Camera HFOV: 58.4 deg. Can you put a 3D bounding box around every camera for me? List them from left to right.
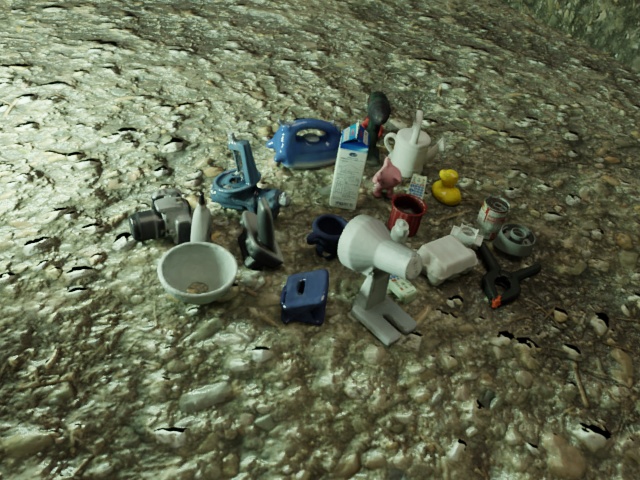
[{"bbox_3d":[-0.377,-0.058,1.341,0.137,0.101,0.142,-12,46,-24],"label":"camera"}]

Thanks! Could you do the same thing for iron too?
[{"bbox_3d":[-0.019,-0.295,1.661,0.259,0.141,0.118,-8,44,-21],"label":"iron"}]

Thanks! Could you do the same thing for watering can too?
[{"bbox_3d":[0.280,-0.288,1.679,0.173,0.194,0.100,0,42,-13],"label":"watering can"}]

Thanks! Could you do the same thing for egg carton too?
[{"bbox_3d":[0.305,0.048,1.394,0.151,0.069,0.107,-20,49,-31],"label":"egg carton"}]

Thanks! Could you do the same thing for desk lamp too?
[{"bbox_3d":[0.131,0.076,1.214,0.118,0.213,0.202,-26,53,-35],"label":"desk lamp"}]

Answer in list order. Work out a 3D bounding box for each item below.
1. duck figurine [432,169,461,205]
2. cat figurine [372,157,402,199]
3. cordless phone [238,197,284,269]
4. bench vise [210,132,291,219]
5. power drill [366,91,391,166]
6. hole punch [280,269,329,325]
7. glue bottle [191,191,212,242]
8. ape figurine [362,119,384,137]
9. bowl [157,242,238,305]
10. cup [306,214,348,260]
[{"bbox_3d":[0.368,-0.157,1.631,0.078,0.086,0.104,-10,45,-23],"label":"duck figurine"},{"bbox_3d":[0.190,-0.180,1.594,0.067,0.118,0.127,6,41,-5],"label":"cat figurine"},{"bbox_3d":[-0.132,-0.038,1.308,0.094,0.185,0.147,-9,44,-21],"label":"cordless phone"},{"bbox_3d":[-0.166,-0.156,1.409,0.207,0.220,0.121,10,41,-1],"label":"bench vise"},{"bbox_3d":[0.162,-0.330,1.690,0.075,0.208,0.229,8,41,-3],"label":"power drill"},{"bbox_3d":[-0.032,0.118,1.224,0.101,0.091,0.108,8,41,-3],"label":"hole punch"},{"bbox_3d":[-0.266,-0.038,1.288,0.037,0.173,0.078,9,41,-1],"label":"glue bottle"},{"bbox_3d":[0.167,-0.367,1.822,0.078,0.092,0.076,12,41,2],"label":"ape figurine"},{"bbox_3d":[-0.260,0.083,1.226,0.167,0.075,0.167,6,41,-5],"label":"bowl"},{"bbox_3d":[0.012,0.005,1.360,0.118,0.095,0.091,-25,52,-34],"label":"cup"}]
